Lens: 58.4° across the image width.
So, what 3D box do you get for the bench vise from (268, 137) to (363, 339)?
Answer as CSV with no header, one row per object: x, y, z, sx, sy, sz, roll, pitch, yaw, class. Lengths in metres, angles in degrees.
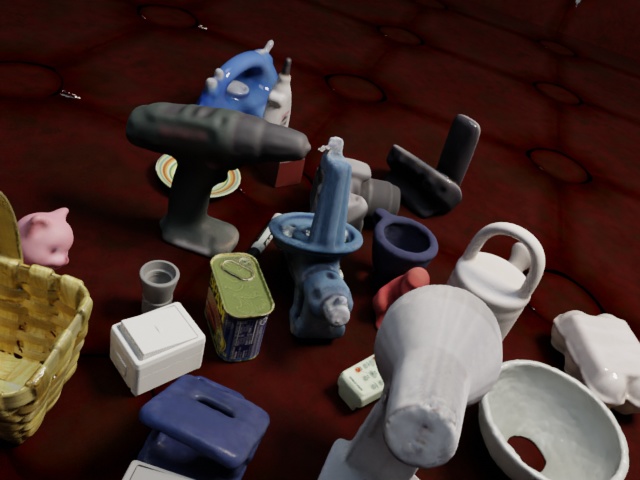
0.017,0.001,0.700,0.122,0.220,0.207,-10,45,-31,bench vise

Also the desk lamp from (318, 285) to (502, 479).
0.079,0.170,0.521,0.118,0.213,0.203,24,38,8,desk lamp

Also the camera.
0.059,-0.065,0.896,0.137,0.101,0.143,9,38,-11,camera

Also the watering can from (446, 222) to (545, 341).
0.217,0.056,0.732,0.101,0.194,0.173,24,38,9,watering can

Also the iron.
-0.156,-0.268,1.029,0.118,0.141,0.259,27,39,12,iron

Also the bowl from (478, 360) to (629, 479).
0.245,0.221,0.637,0.167,0.075,0.167,11,38,-9,bowl

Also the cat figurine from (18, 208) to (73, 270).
-0.325,0.017,0.628,0.067,0.118,0.128,37,42,24,cat figurine

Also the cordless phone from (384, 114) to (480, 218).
0.195,-0.147,0.983,0.147,0.185,0.094,37,42,23,cordless phone

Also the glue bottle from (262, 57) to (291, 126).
-0.073,-0.233,0.993,0.037,0.173,0.078,21,38,5,glue bottle

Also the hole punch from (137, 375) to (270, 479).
-0.109,0.175,0.541,0.108,0.091,0.101,24,38,8,hole punch

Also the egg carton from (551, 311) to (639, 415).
0.379,0.162,0.768,0.107,0.069,0.150,8,39,-13,egg carton

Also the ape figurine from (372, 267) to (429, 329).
0.115,0.074,0.754,0.077,0.092,0.076,26,38,11,ape figurine

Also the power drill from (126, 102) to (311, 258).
-0.140,-0.081,0.749,0.229,0.208,0.075,18,38,1,power drill

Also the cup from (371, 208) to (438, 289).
0.101,0.020,0.813,0.092,0.095,0.117,-11,46,-32,cup
